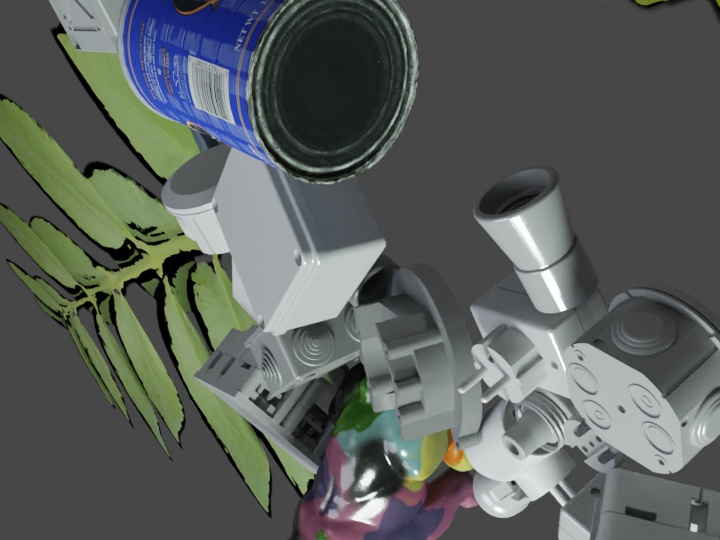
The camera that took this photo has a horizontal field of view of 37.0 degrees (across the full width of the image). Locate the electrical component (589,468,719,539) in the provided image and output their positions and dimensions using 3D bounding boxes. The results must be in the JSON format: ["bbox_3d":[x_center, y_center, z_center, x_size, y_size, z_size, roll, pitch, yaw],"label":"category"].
[{"bbox_3d":[0.160,0.142,0.531,0.089,0.055,0.050,12,147,9],"label":"electrical component"}]

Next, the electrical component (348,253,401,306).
[{"bbox_3d":[0.000,0.000,0.722,0.046,0.040,0.040,45,157,37],"label":"electrical component"}]

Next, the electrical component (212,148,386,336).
[{"bbox_3d":[-0.042,-0.031,0.679,0.108,0.056,0.108,66,152,19],"label":"electrical component"}]

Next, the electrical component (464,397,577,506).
[{"bbox_3d":[0.108,0.115,0.666,0.079,0.044,0.077,50,158,9],"label":"electrical component"}]

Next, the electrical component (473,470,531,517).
[{"bbox_3d":[0.103,0.143,0.726,0.040,0.040,0.046,50,152,10],"label":"electrical component"}]

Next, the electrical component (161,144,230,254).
[{"bbox_3d":[-0.101,-0.054,0.791,0.080,0.080,0.051,26,150,50],"label":"electrical component"}]

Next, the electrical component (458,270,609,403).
[{"bbox_3d":[0.085,0.043,0.562,0.066,0.077,0.047,17,138,57],"label":"electrical component"}]

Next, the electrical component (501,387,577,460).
[{"bbox_3d":[0.106,0.079,0.593,0.048,0.062,0.048,43,156,24],"label":"electrical component"}]

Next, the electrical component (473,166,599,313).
[{"bbox_3d":[0.089,-0.012,0.522,0.044,0.044,0.065,14,141,58],"label":"electrical component"}]

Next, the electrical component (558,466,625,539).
[{"bbox_3d":[0.159,0.146,0.605,0.083,0.047,0.075,39,154,32],"label":"electrical component"}]

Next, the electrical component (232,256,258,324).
[{"bbox_3d":[-0.061,0.016,0.857,0.075,0.047,0.083,47,157,17],"label":"electrical component"}]

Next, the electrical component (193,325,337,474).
[{"bbox_3d":[-0.055,0.117,0.917,0.150,0.061,0.089,44,164,-27],"label":"electrical component"}]

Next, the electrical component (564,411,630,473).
[{"bbox_3d":[0.133,0.077,0.555,0.040,0.046,0.040,43,156,25],"label":"electrical component"}]

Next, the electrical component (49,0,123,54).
[{"bbox_3d":[-0.187,-0.213,0.759,0.109,0.056,0.108,19,140,55],"label":"electrical component"}]

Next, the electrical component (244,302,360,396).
[{"bbox_3d":[-0.028,0.049,0.772,0.048,0.100,0.100,65,159,7],"label":"electrical component"}]

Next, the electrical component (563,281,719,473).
[{"bbox_3d":[0.138,0.050,0.499,0.080,0.051,0.080,43,156,25],"label":"electrical component"}]
